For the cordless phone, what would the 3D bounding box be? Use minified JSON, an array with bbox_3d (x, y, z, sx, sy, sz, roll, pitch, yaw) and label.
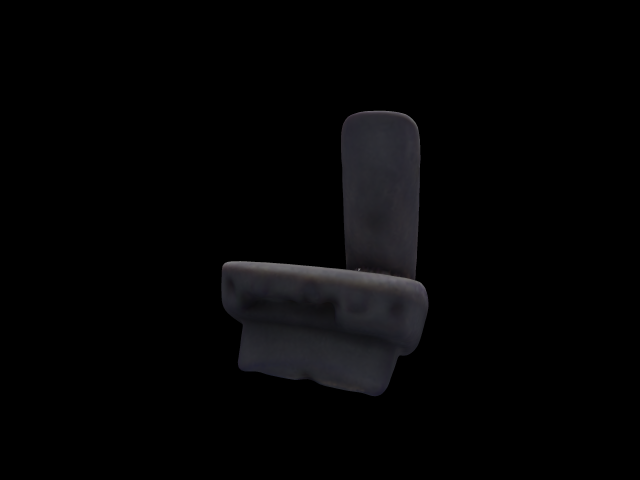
[{"bbox_3d":[0.004,0.001,0.400,0.147,0.185,0.094,4,20,11],"label":"cordless phone"}]
